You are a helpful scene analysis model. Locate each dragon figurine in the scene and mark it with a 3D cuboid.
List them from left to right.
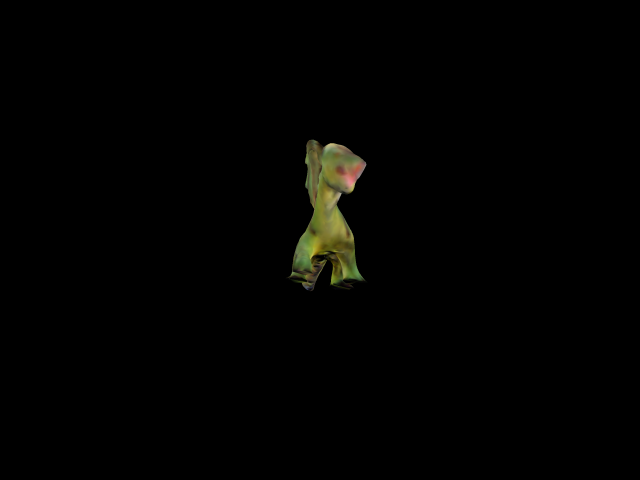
[{"bbox_3d":[0.003,-0.043,0.850,0.122,0.245,0.406,2,-10,-11],"label":"dragon figurine"}]
